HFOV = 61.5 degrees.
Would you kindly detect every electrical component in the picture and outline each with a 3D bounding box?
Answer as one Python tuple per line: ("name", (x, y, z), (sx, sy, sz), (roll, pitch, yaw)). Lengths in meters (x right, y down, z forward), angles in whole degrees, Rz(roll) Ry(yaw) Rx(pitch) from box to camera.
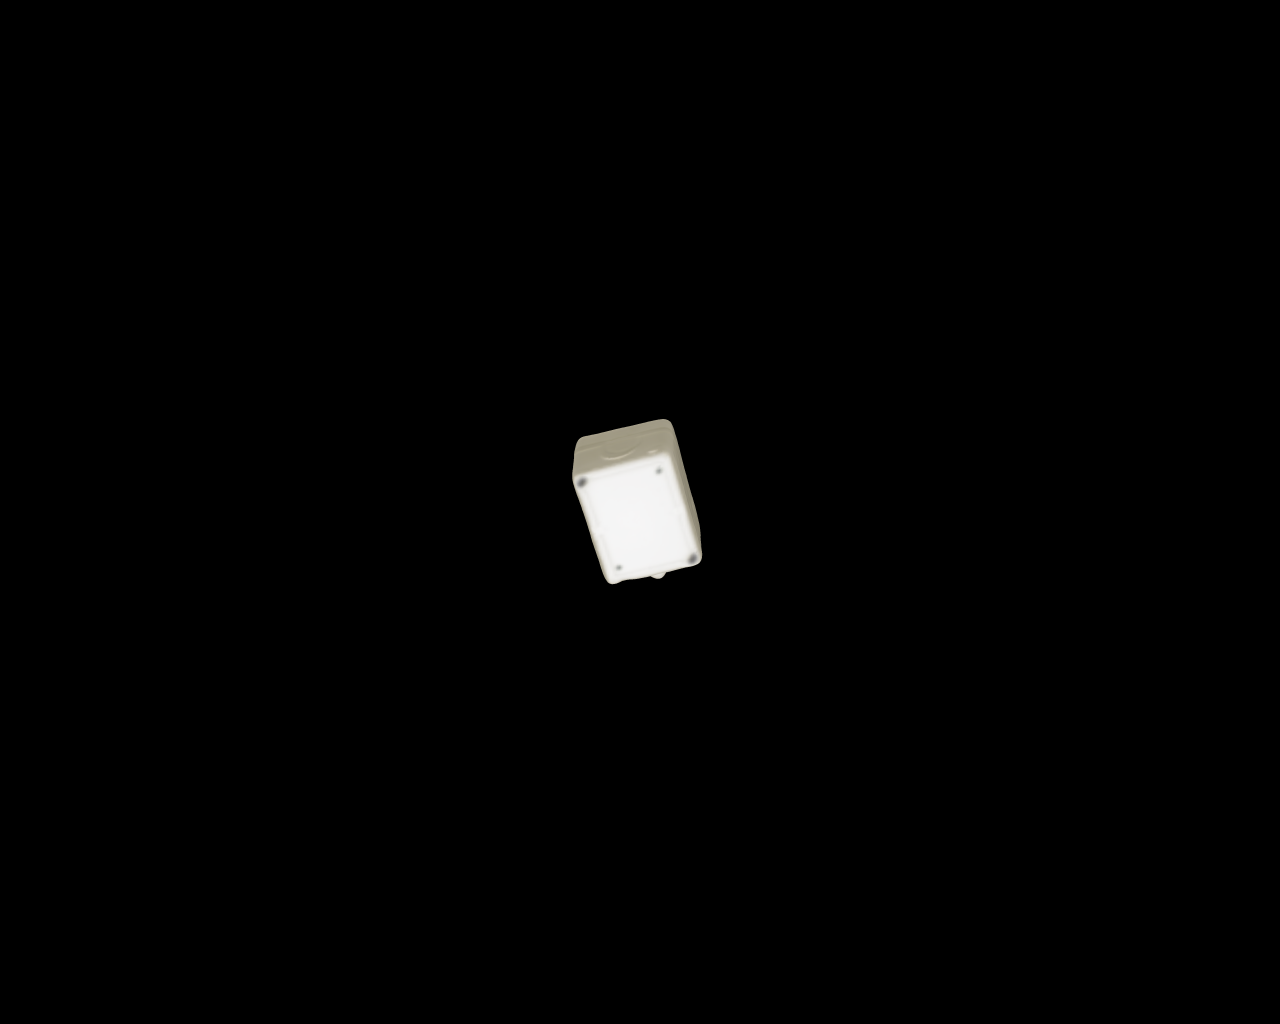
("electrical component", (0.001, -0.003, 0.650), (0.062, 0.096, 0.061), (-13, 28, 7))
